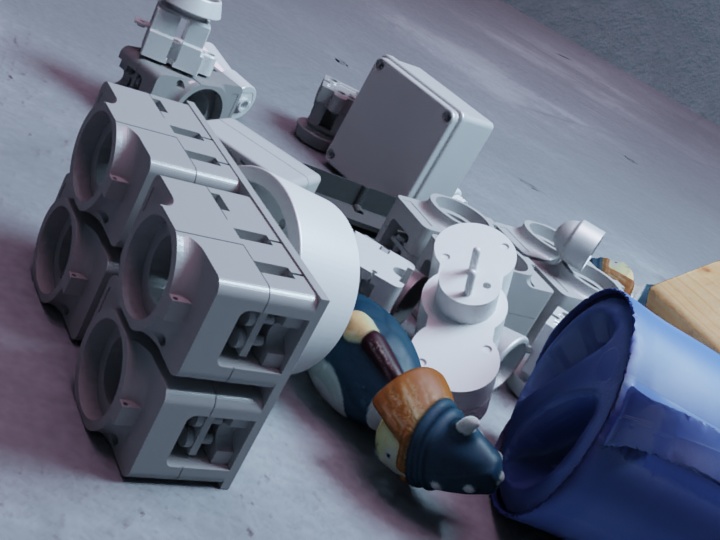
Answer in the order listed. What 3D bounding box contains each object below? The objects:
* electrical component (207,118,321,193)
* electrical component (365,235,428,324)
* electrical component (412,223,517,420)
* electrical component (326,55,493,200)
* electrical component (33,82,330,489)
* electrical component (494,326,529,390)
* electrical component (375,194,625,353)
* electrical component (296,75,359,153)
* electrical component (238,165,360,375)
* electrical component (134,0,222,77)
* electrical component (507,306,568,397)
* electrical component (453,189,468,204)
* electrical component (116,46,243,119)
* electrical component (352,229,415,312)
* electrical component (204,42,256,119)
[{"bbox_3d":[-0.083,-0.059,0.718,0.096,0.061,0.061,34,22,14],"label":"electrical component"},{"bbox_3d":[0.000,0.000,0.713,0.081,0.043,0.043,35,23,17],"label":"electrical component"},{"bbox_3d":[0.062,0.019,0.637,0.052,0.073,0.138,12,46,5],"label":"electrical component"},{"bbox_3d":[0.040,-0.108,0.915,0.056,0.108,0.109,7,30,-49],"label":"electrical component"},{"bbox_3d":[-0.098,-0.001,0.513,0.060,0.105,0.186,12,27,-36],"label":"electrical component"},{"bbox_3d":[0.075,0.046,0.699,0.055,0.045,0.045,39,24,25],"label":"electrical component"},{"bbox_3d":[0.112,0.006,0.811,0.186,0.060,0.105,12,27,-35],"label":"electrical component"},{"bbox_3d":[-0.028,-0.139,0.973,0.048,0.055,0.066,25,22,-8],"label":"electrical component"},{"bbox_3d":[-0.048,0.005,0.566,0.060,0.108,0.108,15,24,-46],"label":"electrical component"},{"bbox_3d":[-0.133,-0.182,0.801,0.066,0.055,0.048,20,21,-17],"label":"electrical component"},{"bbox_3d":[0.129,0.062,0.715,0.048,0.055,0.066,33,22,11],"label":"electrical component"},{"bbox_3d":[0.078,-0.057,0.946,0.061,0.035,0.035,40,24,22],"label":"electrical component"},{"bbox_3d":[-0.141,-0.133,0.829,0.056,0.050,0.089,40,24,29],"label":"electrical component"},{"bbox_3d":[-0.021,0.005,0.659,0.089,0.055,0.050,30,22,4],"label":"electrical component"},{"bbox_3d":[-0.122,-0.161,0.930,0.065,0.044,0.044,42,25,20],"label":"electrical component"}]
